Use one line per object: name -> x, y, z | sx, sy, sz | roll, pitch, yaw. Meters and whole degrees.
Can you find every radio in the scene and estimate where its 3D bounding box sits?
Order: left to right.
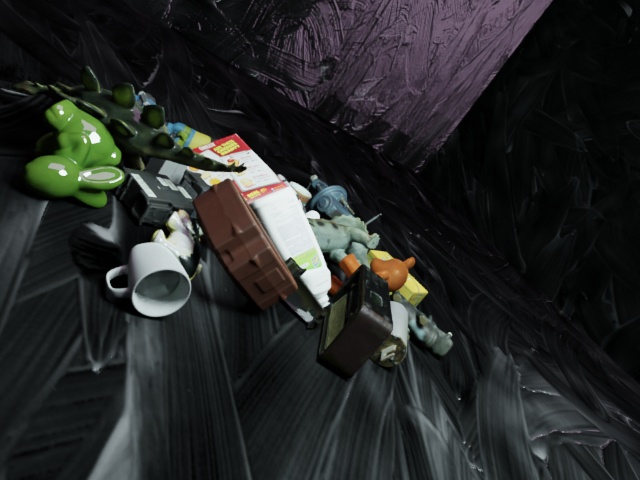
radio -> 0.069, 0.143, 1.015 | 0.073, 0.131, 0.230 | 36, 18, -9

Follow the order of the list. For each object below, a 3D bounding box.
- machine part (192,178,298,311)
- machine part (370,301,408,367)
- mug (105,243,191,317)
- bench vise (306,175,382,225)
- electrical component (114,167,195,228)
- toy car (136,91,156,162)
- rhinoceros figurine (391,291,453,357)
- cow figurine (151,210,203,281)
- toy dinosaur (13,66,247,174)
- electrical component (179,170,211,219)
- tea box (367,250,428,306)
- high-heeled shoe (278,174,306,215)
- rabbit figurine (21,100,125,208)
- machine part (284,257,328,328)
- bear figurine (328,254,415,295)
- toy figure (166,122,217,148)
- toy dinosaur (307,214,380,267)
machine part -> -0.132, 0.010, 0.940 | 0.202, 0.087, 0.200 | 58, -2, 40
machine part -> 0.144, 0.192, 1.121 | 0.079, 0.079, 0.243 | 35, 19, -1
mug -> -0.252, 0.052, 0.777 | 0.109, 0.080, 0.107 | -12, 33, -22
bench vise -> 0.044, -0.106, 1.614 | 0.223, 0.129, 0.241 | 18, 30, -47
electrical component -> -0.304, -0.075, 1.010 | 0.115, 0.058, 0.134 | 48, 21, 28
toy car -> -0.389, -0.234, 1.166 | 0.103, 0.161, 0.109 | -20, 53, -14
rhinoceros figurine -> 0.226, 0.200, 1.267 | 0.190, 0.073, 0.112 | 40, 8, 19
cow figurine -> -0.234, 0.007, 0.916 | 0.098, 0.068, 0.167 | 37, 21, -13
toy dinosaur -> -0.352, -0.206, 1.000 | 0.472, 0.105, 0.198 | 22, -15, -2
electrical component -> -0.247, -0.079, 1.100 | 0.119, 0.075, 0.047 | 50, 23, 27
tea box -> 0.192, 0.106, 1.430 | 0.170, 0.068, 0.098 | 46, 20, 27
high-heeled shoe -> -0.075, -0.101, 1.394 | 0.145, 0.086, 0.248 | 32, 10, 9
rabbit figurine -> -0.414, -0.118, 0.887 | 0.159, 0.121, 0.170 | 36, 35, -20
machine part -> -0.041, 0.104, 1.029 | 0.139, 0.084, 0.039 | 52, -9, 12
bear figurine -> 0.120, 0.079, 1.220 | 0.132, 0.120, 0.196 | 44, 42, 10
toy figure -> -0.318, -0.236, 1.332 | 0.180, 0.089, 0.082 | 32, 24, -20
toy dinosaur -> -0.008, 0.001, 1.275 | 0.404, 0.131, 0.192 | 9, 14, -38
